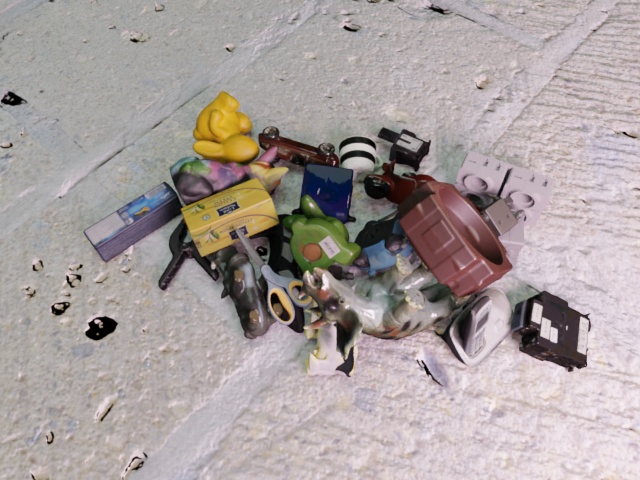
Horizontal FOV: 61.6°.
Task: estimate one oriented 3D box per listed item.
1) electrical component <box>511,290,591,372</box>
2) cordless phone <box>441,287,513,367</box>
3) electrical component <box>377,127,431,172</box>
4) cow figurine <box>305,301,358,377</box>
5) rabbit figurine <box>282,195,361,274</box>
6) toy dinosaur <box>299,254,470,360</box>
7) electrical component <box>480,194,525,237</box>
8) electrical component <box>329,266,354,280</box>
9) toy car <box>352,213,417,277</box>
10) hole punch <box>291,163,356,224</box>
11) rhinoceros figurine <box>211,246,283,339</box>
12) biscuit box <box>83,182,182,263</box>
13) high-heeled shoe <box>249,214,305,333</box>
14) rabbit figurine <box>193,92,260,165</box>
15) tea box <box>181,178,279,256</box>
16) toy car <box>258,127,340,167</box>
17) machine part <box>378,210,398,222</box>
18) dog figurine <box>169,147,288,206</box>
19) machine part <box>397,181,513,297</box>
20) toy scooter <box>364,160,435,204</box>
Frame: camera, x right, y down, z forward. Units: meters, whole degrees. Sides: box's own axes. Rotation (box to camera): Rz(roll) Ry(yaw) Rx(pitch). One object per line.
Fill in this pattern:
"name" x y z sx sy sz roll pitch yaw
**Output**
"electrical component" 0.420 0.162 0.982 0.134 0.058 0.115 26 58 -3
"cordless phone" 0.290 0.129 0.950 0.146 0.184 0.089 -38 60 -20
"electrical component" 0.191 -0.217 1.254 0.119 0.047 0.075 22 60 15
"cow figurine" 0.023 0.169 0.997 0.098 0.068 0.167 5 61 -5
"rabbit figurine" -0.002 -0.003 1.065 0.159 0.170 0.121 44 109 2
"toy dinosaur" 0.141 0.123 0.969 0.404 0.192 0.131 11 45 -47
"electrical component" 0.350 -0.050 1.073 0.102 0.045 0.078 -40 94 -19
"electrical component" 0.021 0.083 1.081 0.094 0.021 0.063 5 58 3
"toy car" 0.141 0.016 1.069 0.102 0.162 0.109 43 49 -24
"hole punch" 0.014 -0.100 1.154 0.142 0.092 0.116 8 70 2
"rhinoceros figurine" -0.144 0.094 1.033 0.073 0.112 0.190 -15 69 -33
"biscuit box" -0.392 -0.041 1.145 0.203 0.062 0.059 -36 63 -20
"high-heeled shoe" -0.052 0.061 1.087 0.145 0.086 0.249 -13 72 -43
"rabbit figurine" -0.214 -0.233 1.231 0.162 0.121 0.173 -36 64 -14
"tea box" -0.179 -0.048 1.067 0.170 0.068 0.098 -24 39 -12
"toy car" -0.052 -0.193 1.219 0.202 0.089 0.053 19 56 11
"machine part" 0.189 -0.012 1.130 0.084 0.039 0.139 -29 59 -26
"dog figurine" -0.182 -0.136 1.141 0.219 0.191 0.109 -29 54 1
"machine part" 0.240 -0.003 0.961 0.201 0.087 0.201 -5 59 -55
"toy scooter" 0.186 -0.124 1.179 0.184 0.075 0.135 13 34 -3
